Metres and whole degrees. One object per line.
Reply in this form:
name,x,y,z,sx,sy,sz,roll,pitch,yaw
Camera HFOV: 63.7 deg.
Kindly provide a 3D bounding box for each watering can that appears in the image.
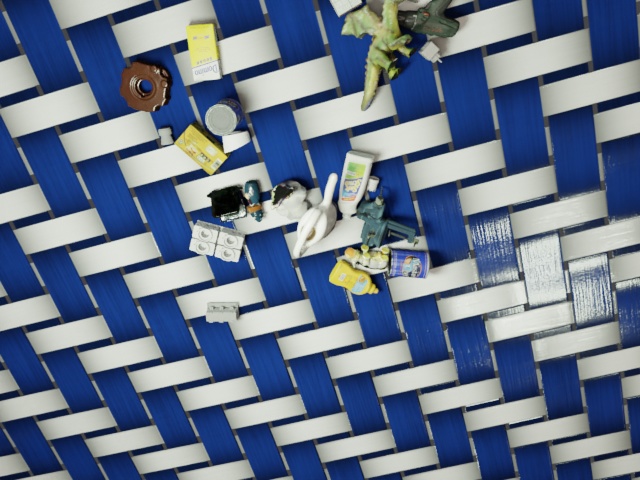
watering can,0.006,-0.091,1.812,0.104,0.227,0.343,31,110,8

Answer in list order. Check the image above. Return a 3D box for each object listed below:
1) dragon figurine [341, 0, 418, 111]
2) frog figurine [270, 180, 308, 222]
dragon figurine,0.171,-0.637,1.671,0.244,0.124,0.402,48,129,9
frog figurine,-0.097,-0.140,1.874,0.136,0.125,0.157,-50,139,9
